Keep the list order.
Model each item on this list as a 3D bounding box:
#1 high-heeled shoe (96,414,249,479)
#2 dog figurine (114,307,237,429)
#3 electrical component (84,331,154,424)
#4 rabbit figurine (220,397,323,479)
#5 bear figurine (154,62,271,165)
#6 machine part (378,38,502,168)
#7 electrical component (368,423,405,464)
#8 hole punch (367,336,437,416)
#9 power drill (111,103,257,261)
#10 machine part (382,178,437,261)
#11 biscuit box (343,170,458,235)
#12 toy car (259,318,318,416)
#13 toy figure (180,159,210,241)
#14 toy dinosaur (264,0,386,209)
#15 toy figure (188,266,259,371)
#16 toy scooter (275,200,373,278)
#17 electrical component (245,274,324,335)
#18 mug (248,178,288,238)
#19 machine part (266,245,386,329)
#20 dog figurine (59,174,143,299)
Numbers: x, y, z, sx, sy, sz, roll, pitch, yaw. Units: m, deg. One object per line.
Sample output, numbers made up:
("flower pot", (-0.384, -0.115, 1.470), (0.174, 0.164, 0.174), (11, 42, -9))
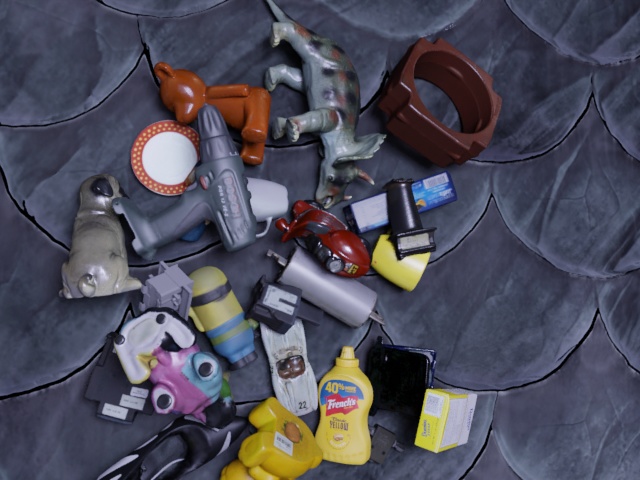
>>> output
("high-heeled shoe", (-0.230, 0.344, 0.843), (0.249, 0.145, 0.086), (-23, 91, -10))
("dog figurine", (-0.208, 0.206, 0.836), (0.108, 0.219, 0.192), (-41, 72, -13))
("electrical component", (-0.315, 0.229, 0.881), (0.115, 0.058, 0.134), (20, 83, -7))
("rabbit figurine", (-0.088, 0.367, 0.890), (0.162, 0.122, 0.173), (37, 109, -25))
("bear figurine", (-0.182, -0.215, 0.899), (0.196, 0.120, 0.132), (7, 68, -12))
("machine part", (0.217, -0.246, 0.970), (0.201, 0.087, 0.201), (33, 58, -12))
("electrical component", (0.105, 0.368, 0.966), (0.094, 0.021, 0.063), (30, 81, -8))
("hole punch", (0.148, 0.244, 0.958), (0.116, 0.092, 0.142), (5, 90, 28))
("power drill", (-0.212, -0.073, 0.846), (0.207, 0.086, 0.232), (-24, 96, -4))
("machine part", (0.151, -0.039, 0.928), (0.084, 0.039, 0.139), (-15, 83, -5))
("biscuit box", (0.148, -0.067, 0.986), (0.203, 0.063, 0.059), (-19, 89, -12))
("toy car", (-0.055, 0.204, 0.931), (0.073, 0.056, 0.201), (-13, 89, -11))
("toy figure", (-0.203, -0.075, 0.907), (0.064, 0.058, 0.154), (17, 101, -12))
("toy dinosaur", (0.008, -0.266, 0.953), (0.192, 0.131, 0.404), (-3, 82, -24))
("toy figure", (-0.161, 0.128, 0.899), (0.082, 0.089, 0.180), (-26, 86, -51))
("toy scooter", (-0.002, -0.003, 0.897), (0.184, 0.135, 0.075), (45, 117, 24))
("electrical component", (-0.057, 0.113, 0.893), (0.119, 0.047, 0.075), (21, 54, -14))
("mug", (-0.109, -0.058, 0.926), (0.107, 0.080, 0.109), (-3, 69, -17))
("machine part", (0.012, 0.083, 0.943), (0.243, 0.079, 0.079), (31, 81, -6))
("dog figurine", (-0.351, -0.011, 0.839), (0.121, 0.172, 0.190), (-6, 94, -22))
